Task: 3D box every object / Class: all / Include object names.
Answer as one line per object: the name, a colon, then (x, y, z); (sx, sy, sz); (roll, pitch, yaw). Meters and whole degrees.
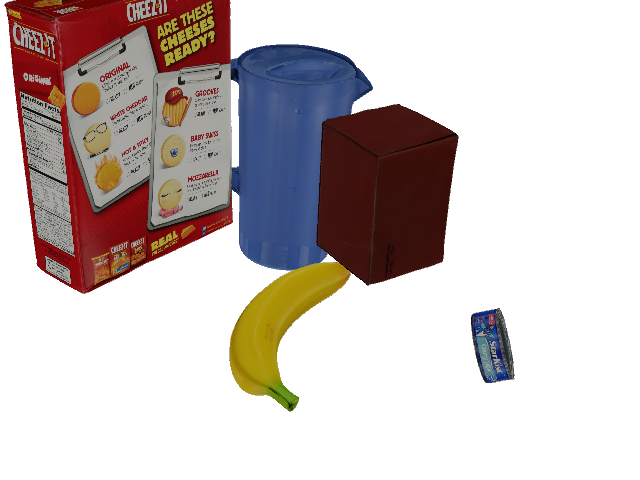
pitcher: (-0.044, -0.094, 1.215); (0.144, 0.243, 0.149); (-20, 37, -40)
banana: (-0.030, 0.068, 0.856); (0.069, 0.037, 0.197); (22, 34, 2)
tuna can: (0.203, 0.124, 1.257); (0.034, 0.086, 0.086); (-12, -3, 14)
foam brick: (0.033, -0.025, 0.564); (0.052, 0.078, 0.051); (-16, 36, -30)
cracker box: (-0.147, -0.090, 0.820); (0.072, 0.214, 0.163); (22, 34, 35)
